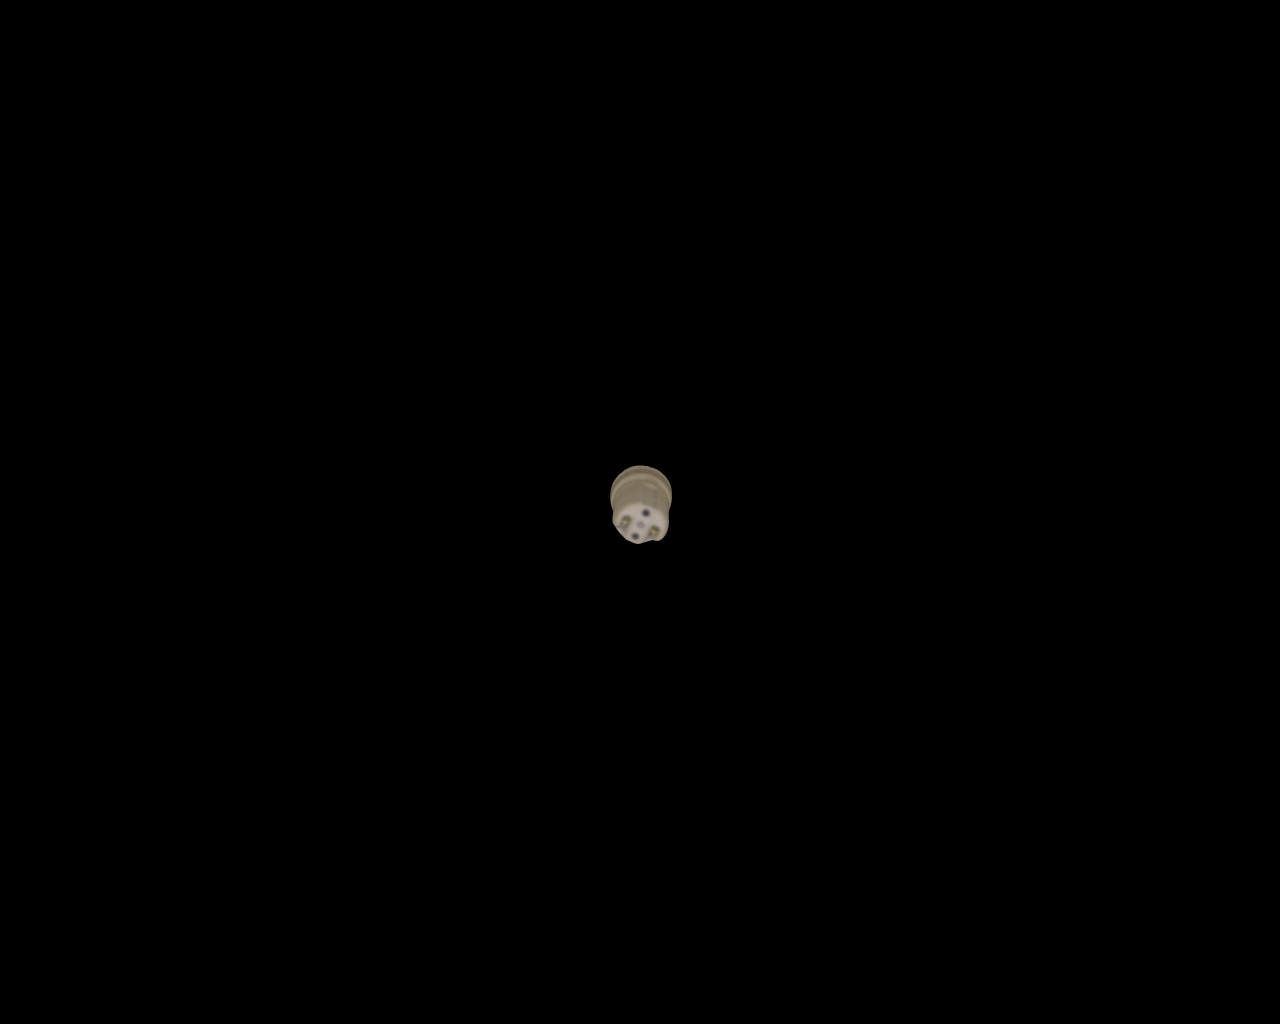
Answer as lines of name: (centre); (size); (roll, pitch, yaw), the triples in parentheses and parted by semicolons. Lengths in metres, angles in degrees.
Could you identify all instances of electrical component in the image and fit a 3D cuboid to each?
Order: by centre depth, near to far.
electrical component: (0.001, -0.003, 0.650); (0.040, 0.040, 0.046); (0, 27, 0)
